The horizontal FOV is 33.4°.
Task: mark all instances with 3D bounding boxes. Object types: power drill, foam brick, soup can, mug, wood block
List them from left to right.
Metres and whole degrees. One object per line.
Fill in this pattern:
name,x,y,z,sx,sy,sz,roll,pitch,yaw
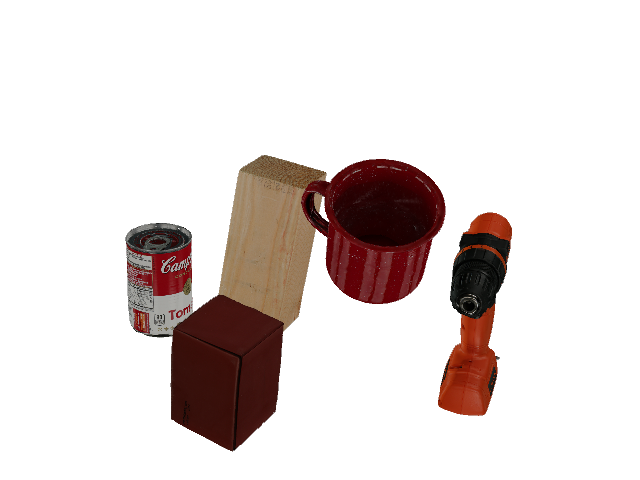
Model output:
soup can,-0.168,0.042,1.117,0.068,0.102,0.068,2,25,-1
foam brick,-0.061,0.085,0.689,0.053,0.078,0.051,23,35,24
wood block,-0.065,0.007,1.360,0.090,0.206,0.090,17,22,13
mug,0.036,-0.008,0.846,0.117,0.093,0.081,25,-36,14
power drill,0.160,0.084,1.101,0.057,0.188,0.184,11,27,14
